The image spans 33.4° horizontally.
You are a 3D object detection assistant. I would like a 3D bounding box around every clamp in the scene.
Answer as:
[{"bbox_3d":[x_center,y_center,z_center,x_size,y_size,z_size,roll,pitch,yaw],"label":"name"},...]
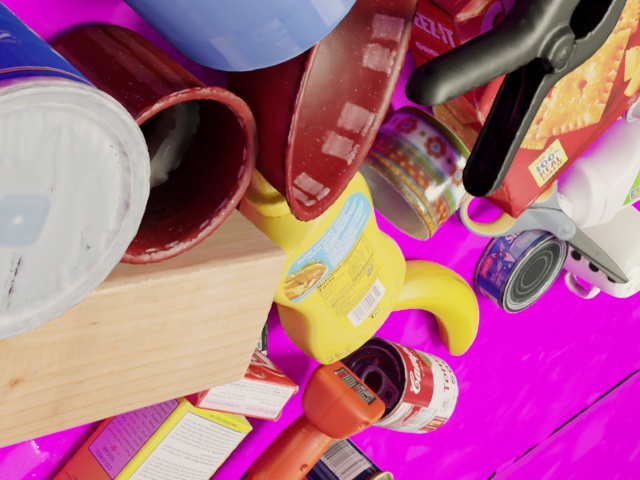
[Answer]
[{"bbox_3d":[0.116,-0.111,0.593,0.171,0.039,0.120,-55,150,3],"label":"clamp"}]

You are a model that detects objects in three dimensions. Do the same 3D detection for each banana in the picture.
[{"bbox_3d":[0.089,0.052,0.855,0.070,0.037,0.197,-39,149,18],"label":"banana"}]

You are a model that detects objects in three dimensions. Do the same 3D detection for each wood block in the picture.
[{"bbox_3d":[-0.130,0.033,0.529,0.205,0.091,0.090,-10,131,-44],"label":"wood block"}]

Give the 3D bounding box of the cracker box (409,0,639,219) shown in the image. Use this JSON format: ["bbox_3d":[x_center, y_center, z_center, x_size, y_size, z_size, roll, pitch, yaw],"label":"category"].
[{"bbox_3d":[0.144,-0.136,0.694,0.164,0.072,0.213,-44,145,-9],"label":"cracker box"}]

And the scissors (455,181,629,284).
[{"bbox_3d":[0.175,-0.004,0.852,0.096,0.016,0.201,-36,124,1],"label":"scissors"}]

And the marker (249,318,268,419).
[{"bbox_3d":[-0.045,0.084,0.742,0.020,0.020,0.121,-29,142,-28],"label":"marker"}]

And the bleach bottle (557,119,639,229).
[{"bbox_3d":[0.281,-0.086,0.913,0.250,0.068,0.102,-31,142,-21],"label":"bleach bottle"}]

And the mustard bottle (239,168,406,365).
[{"bbox_3d":[-0.005,0.001,0.669,0.096,0.058,0.191,-49,147,-12],"label":"mustard bottle"}]

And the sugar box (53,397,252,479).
[{"bbox_3d":[-0.132,0.167,0.703,0.176,0.048,0.093,-46,147,2],"label":"sugar box"}]

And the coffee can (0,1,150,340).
[{"bbox_3d":[-0.143,-0.043,0.391,0.102,0.140,0.103,-30,142,-27],"label":"coffee can"}]

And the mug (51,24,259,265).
[{"bbox_3d":[-0.099,-0.043,0.497,0.117,0.082,0.093,-34,144,-22],"label":"mug"}]

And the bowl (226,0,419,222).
[{"bbox_3d":[-0.003,-0.093,0.552,0.162,0.055,0.162,-58,161,-33],"label":"bowl"}]

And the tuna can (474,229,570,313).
[{"bbox_3d":[0.175,0.020,0.920,0.086,0.034,0.086,-30,142,-27],"label":"tuna can"}]

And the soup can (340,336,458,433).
[{"bbox_3d":[0.061,0.118,0.854,0.068,0.069,0.102,-54,147,8],"label":"soup can"}]

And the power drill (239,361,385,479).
[{"bbox_3d":[-0.041,0.170,0.744,0.188,0.057,0.184,-47,174,6],"label":"power drill"}]

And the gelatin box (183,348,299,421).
[{"bbox_3d":[-0.065,0.076,0.662,0.030,0.073,0.089,-56,146,8],"label":"gelatin box"}]

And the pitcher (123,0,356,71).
[{"bbox_3d":[-0.077,-0.158,0.382,0.145,0.149,0.242,-64,152,-10],"label":"pitcher"}]

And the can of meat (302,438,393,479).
[{"bbox_3d":[0.011,0.198,0.861,0.057,0.084,0.102,-33,143,-23],"label":"can of meat"}]
